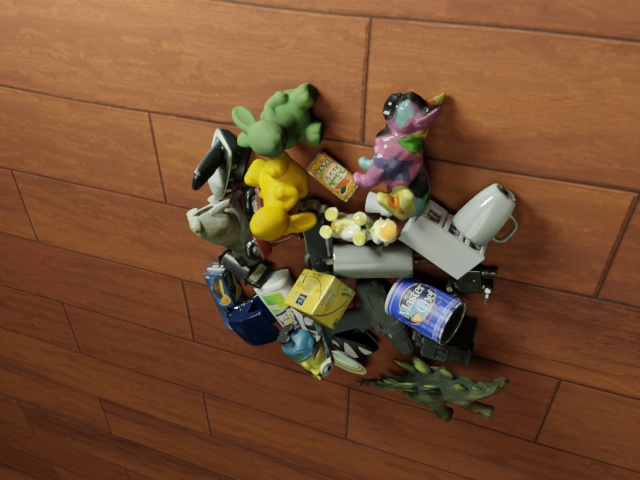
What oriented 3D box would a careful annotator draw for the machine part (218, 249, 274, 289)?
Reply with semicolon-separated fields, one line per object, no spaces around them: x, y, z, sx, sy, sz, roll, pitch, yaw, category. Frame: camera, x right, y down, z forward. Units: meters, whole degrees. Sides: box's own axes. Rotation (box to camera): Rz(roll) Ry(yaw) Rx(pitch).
-0.189;0.066;1.339;0.139;0.084;0.039;23;156;18;machine part

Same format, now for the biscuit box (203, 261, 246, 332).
-0.241;0.153;1.428;0.063;0.059;0.202;-1;124;24;biscuit box

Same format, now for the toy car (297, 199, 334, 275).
-0.002;-0.004;1.210;0.074;0.056;0.201;9;126;27;toy car

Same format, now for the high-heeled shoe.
0.048;0.198;1.318;0.145;0.086;0.248;-3;130;28;high-heeled shoe

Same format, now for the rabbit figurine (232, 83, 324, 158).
-0.089;-0.218;1.013;0.159;0.170;0.121;8;126;18;rabbit figurine

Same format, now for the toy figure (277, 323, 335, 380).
-0.035;0.275;1.341;0.180;0.082;0.089;43;165;-29;toy figure

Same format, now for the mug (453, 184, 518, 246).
0.327;-0.045;1.016;0.109;0.081;0.107;33;124;-3;mug

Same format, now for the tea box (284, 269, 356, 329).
-0.004;0.127;1.192;0.068;0.098;0.170;37;166;-22;tea box

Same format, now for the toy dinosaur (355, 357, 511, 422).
0.259;0.351;1.293;0.198;0.105;0.471;30;150;-17;toy dinosaur

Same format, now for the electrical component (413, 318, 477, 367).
0.278;0.214;1.204;0.134;0.115;0.058;12;126;14;electrical component

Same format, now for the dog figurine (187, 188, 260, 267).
-0.209;-0.001;1.234;0.121;0.172;0.190;-6;115;40;dog figurine

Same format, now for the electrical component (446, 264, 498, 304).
0.321;0.093;1.140;0.102;0.045;0.078;6;128;20;electrical component

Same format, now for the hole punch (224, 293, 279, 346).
-0.166;0.217;1.387;0.116;0.092;0.142;-33;123;5;hole punch

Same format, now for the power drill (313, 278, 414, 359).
0.098;0.207;1.262;0.207;0.086;0.231;-19;110;7;power drill

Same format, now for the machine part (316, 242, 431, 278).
0.113;0.043;1.150;0.243;0.079;0.079;-2;125;6;machine part

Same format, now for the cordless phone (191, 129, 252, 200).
-0.224;-0.134;1.128;0.089;0.184;0.146;24;130;1;cordless phone

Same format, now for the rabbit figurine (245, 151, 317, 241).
-0.089;-0.069;1.097;0.122;0.173;0.162;-9;142;35;rabbit figurine

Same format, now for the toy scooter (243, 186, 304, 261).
-0.103;-0.043;1.204;0.135;0.075;0.183;-4;110;-11;toy scooter

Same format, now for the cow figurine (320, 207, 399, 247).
0.093;-0.021;1.119;0.168;0.098;0.068;11;92;28;cow figurine

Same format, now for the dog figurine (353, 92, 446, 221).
0.168;-0.163;0.983;0.191;0.108;0.219;39;128;-5;dog figurine
